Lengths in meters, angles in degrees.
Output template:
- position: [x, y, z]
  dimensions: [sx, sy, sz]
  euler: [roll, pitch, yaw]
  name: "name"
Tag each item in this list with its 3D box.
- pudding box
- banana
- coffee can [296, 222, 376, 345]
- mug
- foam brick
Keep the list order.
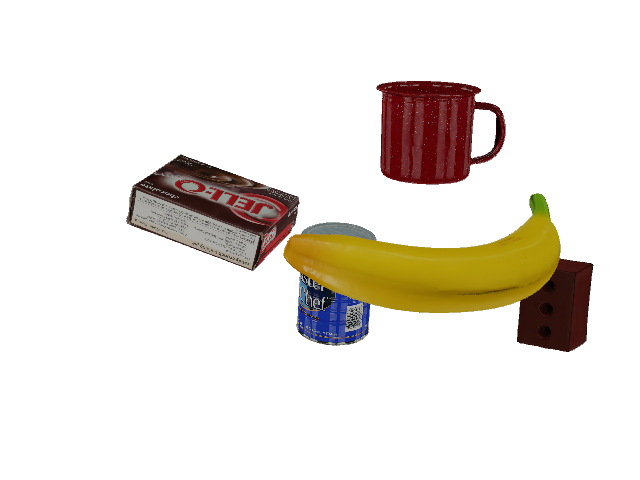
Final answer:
- position: [-0.084, -0.024, 0.850]
  dimensions: [0.113, 0.039, 0.090]
  euler: [18, 24, 11]
  name: "pudding box"
- position: [0.074, 0.013, 0.618]
  dimensions: [0.197, 0.037, 0.070]
  euler: [-8, 39, -33]
  name: "banana"
- position: [0.021, 0.059, 1.469]
  dimensions: [0.103, 0.140, 0.103]
  euler: [3, 24, -1]
  name: "coffee can"
- position: [0.108, -0.097, 0.963]
  dimensions: [0.117, 0.081, 0.093]
  euler: [2, 15, 3]
  name: "mug"
- position: [0.219, 0.059, 0.996]
  dimensions: [0.053, 0.078, 0.051]
  euler: [9, 14, 31]
  name: "foam brick"
